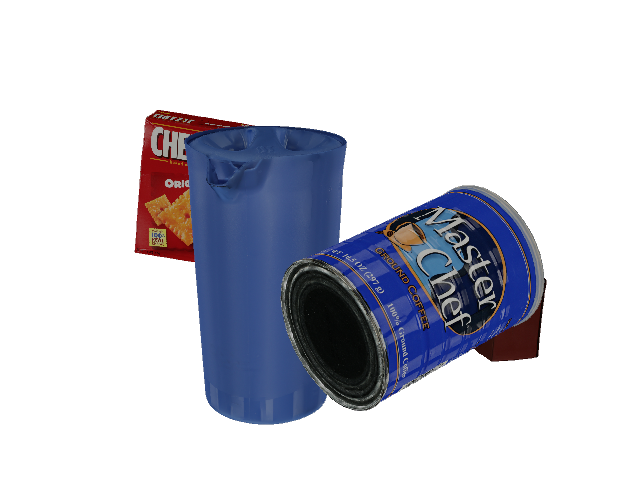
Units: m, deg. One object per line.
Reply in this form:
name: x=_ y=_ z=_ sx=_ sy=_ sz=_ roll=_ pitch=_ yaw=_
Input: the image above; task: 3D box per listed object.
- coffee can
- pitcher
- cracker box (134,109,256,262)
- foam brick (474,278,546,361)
coffee can: x=0.060 y=0.035 z=0.694 sx=0.140 sy=0.103 sz=0.103 roll=-24 pitch=13 yaw=-31
pitcher: x=-0.041 y=0.024 z=0.917 sx=0.149 sy=0.243 sz=0.145 roll=-6 pitch=18 yaw=-21
cracker box: x=-0.187 y=-0.075 z=1.605 sx=0.164 sy=0.214 sz=0.072 roll=10 pitch=19 yaw=6
foam brick: x=0.169 y=0.065 z=0.981 sx=0.051 sy=0.078 sz=0.053 roll=-5 pitch=18 yaw=-23
